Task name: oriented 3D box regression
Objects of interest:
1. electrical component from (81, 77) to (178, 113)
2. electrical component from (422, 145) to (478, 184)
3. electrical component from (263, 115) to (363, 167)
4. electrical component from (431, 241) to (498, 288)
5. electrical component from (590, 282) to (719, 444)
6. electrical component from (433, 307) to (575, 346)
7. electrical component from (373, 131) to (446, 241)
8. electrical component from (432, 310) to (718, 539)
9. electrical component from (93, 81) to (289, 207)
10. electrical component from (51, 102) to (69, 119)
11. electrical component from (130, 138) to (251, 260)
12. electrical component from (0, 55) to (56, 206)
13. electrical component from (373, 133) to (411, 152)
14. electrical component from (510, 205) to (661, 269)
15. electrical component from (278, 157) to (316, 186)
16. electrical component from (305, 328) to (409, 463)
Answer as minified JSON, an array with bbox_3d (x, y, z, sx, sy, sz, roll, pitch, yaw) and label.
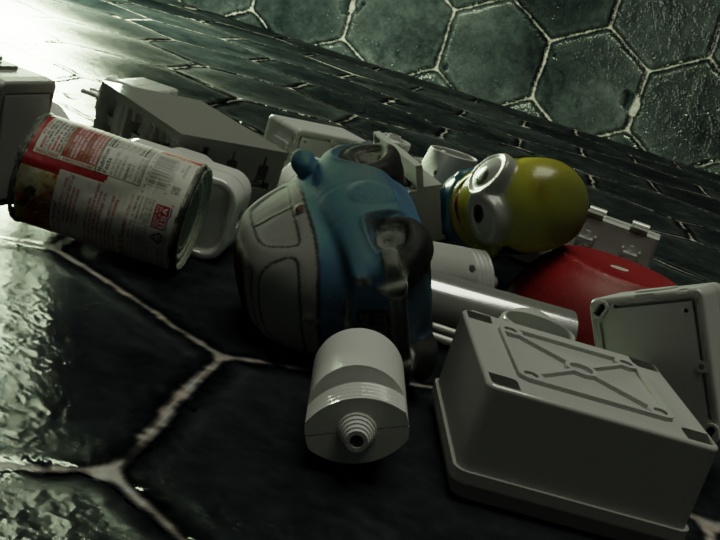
[{"bbox_3d":[-0.219,-0.154,0.992,0.077,0.047,0.065,20,15,7],"label":"electrical component"},{"bbox_3d":[0.066,-0.072,0.960,0.043,0.077,0.079,11,15,-22],"label":"electrical component"},{"bbox_3d":[-0.050,-0.099,0.955,0.096,0.061,0.061,6,19,-38],"label":"electrical component"},{"bbox_3d":[0.060,0.004,0.742,0.081,0.043,0.043,9,17,-31],"label":"electrical component"},{"bbox_3d":[0.170,0.057,0.588,0.062,0.096,0.061,-8,-1,32],"label":"electrical component"},{"bbox_3d":[0.077,0.046,0.605,0.079,0.044,0.077,18,15,2],"label":"electrical component"},{"bbox_3d":[0.019,-0.059,0.871,0.063,0.078,0.121,-9,21,-12],"label":"electrical component"},{"bbox_3d":[0.095,0.071,0.507,0.109,0.056,0.108,16,15,-5],"label":"electrical component"},{"bbox_3d":[-0.135,-0.088,0.816,0.089,0.061,0.150,6,18,-37],"label":"electrical component"},{"bbox_3d":[-0.217,-0.091,0.778,0.044,0.044,0.065,1,26,-47],"label":"electrical component"},{"bbox_3d":[-0.123,-0.048,0.702,0.095,0.053,0.059,18,15,2],"label":"electrical component"},{"bbox_3d":[-0.225,-0.089,0.648,0.061,0.096,0.062,20,14,11],"label":"electrical component"},{"bbox_3d":[0.023,-0.098,1.026,0.044,0.065,0.044,18,15,-5],"label":"electrical component"},{"bbox_3d":[0.203,-0.024,0.969,0.121,0.063,0.079,21,15,13],"label":"electrical component"},{"bbox_3d":[-0.034,-0.053,0.824,0.055,0.055,0.047,10,20,-27],"label":"electrical component"},{"bbox_3d":[-0.001,0.058,0.470,0.043,0.043,0.081,16,15,-4],"label":"electrical component"}]
